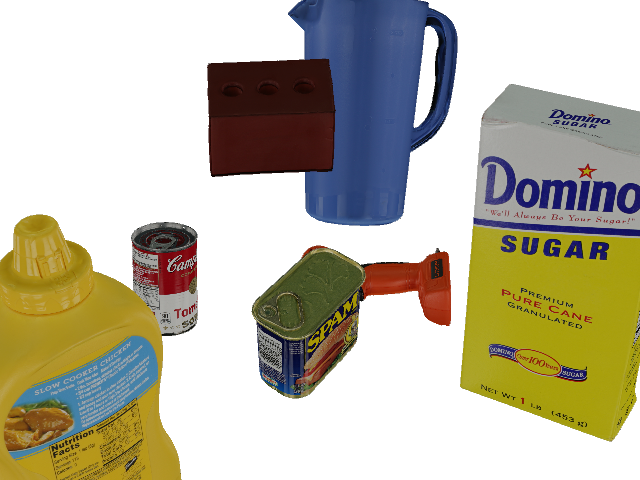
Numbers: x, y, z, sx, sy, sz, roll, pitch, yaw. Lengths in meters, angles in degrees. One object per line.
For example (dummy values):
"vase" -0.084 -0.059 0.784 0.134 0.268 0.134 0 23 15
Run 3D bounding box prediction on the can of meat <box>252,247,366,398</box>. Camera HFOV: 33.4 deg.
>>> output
"can of meat" -0.009 0.071 0.893 0.057 0.084 0.102 29 51 25

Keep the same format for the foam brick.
"foam brick" -0.031 -0.077 0.664 0.078 0.053 0.051 -3 -40 -3

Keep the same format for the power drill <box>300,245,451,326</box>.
"power drill" 0.057 0.061 1.233 0.188 0.057 0.184 1 28 6

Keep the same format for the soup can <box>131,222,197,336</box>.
"soup can" -0.163 0.041 1.120 0.068 0.102 0.068 2 25 -1

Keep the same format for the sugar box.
"sugar box" 0.125 0.014 0.553 0.093 0.176 0.048 17 40 26

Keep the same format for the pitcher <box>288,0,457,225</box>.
"pitcher" 0.053 -0.143 1.149 0.149 0.243 0.144 8 12 26

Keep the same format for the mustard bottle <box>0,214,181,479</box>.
"mustard bottle" -0.118 0.072 0.502 0.096 0.192 0.058 -26 42 -31
